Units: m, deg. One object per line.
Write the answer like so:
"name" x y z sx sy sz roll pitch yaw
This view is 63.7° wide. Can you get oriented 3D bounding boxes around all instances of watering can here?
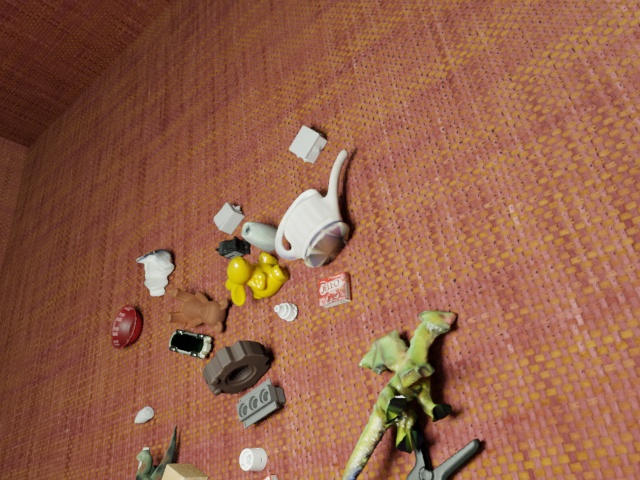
"watering can" 0.004 -0.071 1.409 0.345 0.103 0.228 -51 47 12

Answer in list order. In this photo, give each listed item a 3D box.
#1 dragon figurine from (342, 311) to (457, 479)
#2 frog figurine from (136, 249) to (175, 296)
"dragon figurine" 0.150 0.311 1.107 0.408 0.121 0.246 -47 21 8
"frog figurine" -0.586 0.118 1.879 0.136 0.124 0.159 -23 93 24
